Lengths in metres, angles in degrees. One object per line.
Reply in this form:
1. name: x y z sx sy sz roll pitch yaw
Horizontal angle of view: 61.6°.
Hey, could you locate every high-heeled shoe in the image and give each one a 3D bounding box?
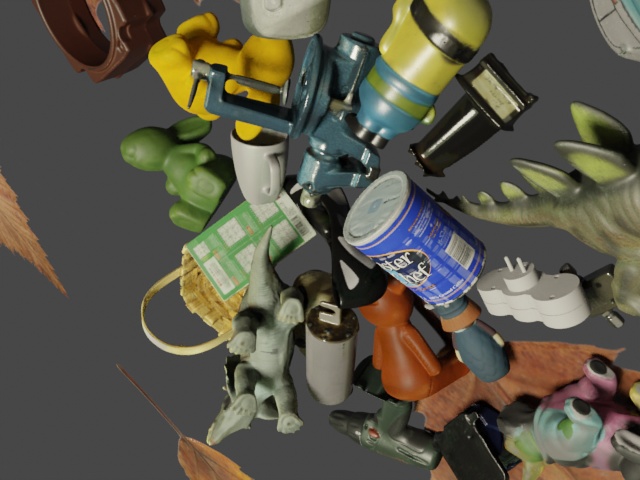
1. high-heeled shoe: -0.001 -0.002 0.730 0.249 0.145 0.086 32 140 29

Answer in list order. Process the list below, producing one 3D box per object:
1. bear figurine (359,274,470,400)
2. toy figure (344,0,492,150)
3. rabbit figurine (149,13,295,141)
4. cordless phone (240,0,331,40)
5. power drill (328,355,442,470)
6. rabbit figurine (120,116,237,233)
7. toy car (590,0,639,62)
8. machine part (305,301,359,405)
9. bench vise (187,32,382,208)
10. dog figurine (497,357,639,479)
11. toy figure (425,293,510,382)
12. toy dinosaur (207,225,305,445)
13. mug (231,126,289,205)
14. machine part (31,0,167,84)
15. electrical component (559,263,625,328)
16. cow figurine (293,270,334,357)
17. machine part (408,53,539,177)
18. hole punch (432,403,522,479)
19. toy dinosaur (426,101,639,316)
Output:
1. bear figurine: 0.121 0.124 0.779 0.120 0.132 0.195 -14 92 45
2. toy figure: 0.099 -0.172 0.543 0.089 0.082 0.180 51 121 30
3. rabbit figurine: -0.110 -0.214 0.701 0.173 0.122 0.162 -7 118 23
4. cordless phone: 0.005 -0.279 0.570 0.184 0.089 0.146 22 133 21
5. power drill: 0.103 0.303 0.941 0.232 0.086 0.207 16 127 30
6. rabbit figurine: -0.211 -0.125 0.823 0.170 0.159 0.121 31 138 -9
7. toy car: 0.259 -0.189 0.403 0.161 0.109 0.103 58 156 1
8. machine part: 0.017 0.175 0.814 0.079 0.079 0.243 26 138 24
9. bench vise: -0.036 -0.150 0.641 0.241 0.129 0.223 12 131 -13
10. dog figurine: 0.335 0.258 0.685 0.192 0.108 0.219 30 141 17
11. toy figure: 0.199 0.120 0.729 0.154 0.064 0.058 57 177 -4
12. toy dinosaur: -0.086 0.147 0.826 0.192 0.131 0.404 -123 42 -67
13. mug: -0.080 -0.100 0.771 0.110 0.081 0.107 49 146 41
14. machine part: -0.341 -0.356 0.810 0.202 0.087 0.200 -13 111 44
15. electrical component: 0.317 0.056 0.601 0.094 0.021 0.063 46 139 4
16. cow figurine: -0.013 0.130 0.904 0.127 0.085 0.194 21 135 20
17. machine part: 0.155 -0.125 0.577 0.084 0.039 0.139 46 125 4
18. hole punch: 0.253 0.317 0.827 0.116 0.092 0.142 56 146 27
19. toy dinosaur: 0.281 -0.034 0.478 0.198 0.105 0.472 49 154 -15
